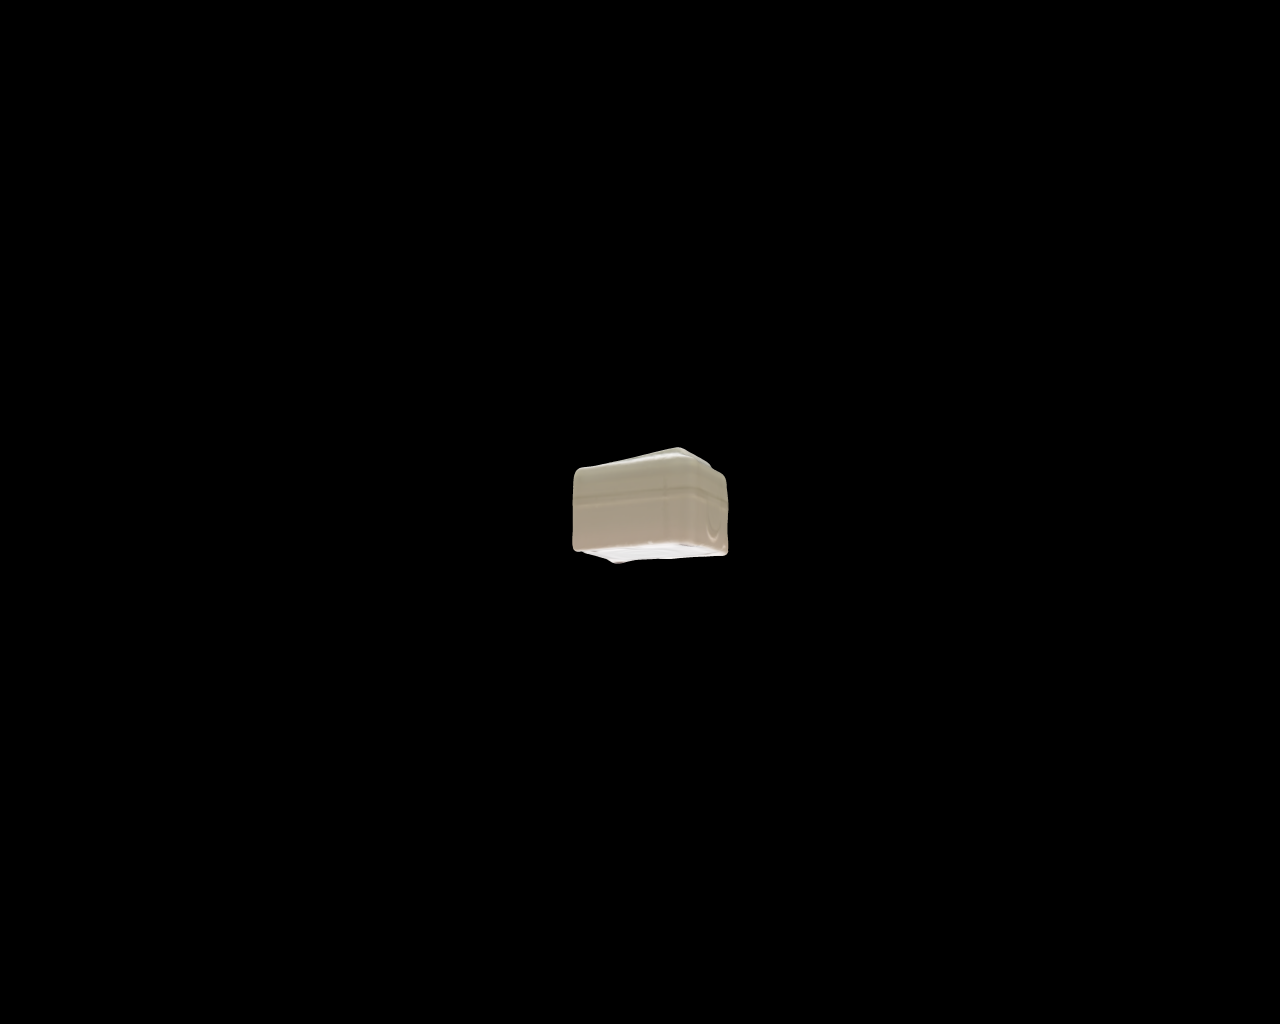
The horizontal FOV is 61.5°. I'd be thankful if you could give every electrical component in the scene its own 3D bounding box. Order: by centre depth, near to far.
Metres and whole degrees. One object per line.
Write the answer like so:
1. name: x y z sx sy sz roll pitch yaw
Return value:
1. electrical component: 0.001 -0.003 0.650 0.096 0.061 0.061 -5 -11 24
